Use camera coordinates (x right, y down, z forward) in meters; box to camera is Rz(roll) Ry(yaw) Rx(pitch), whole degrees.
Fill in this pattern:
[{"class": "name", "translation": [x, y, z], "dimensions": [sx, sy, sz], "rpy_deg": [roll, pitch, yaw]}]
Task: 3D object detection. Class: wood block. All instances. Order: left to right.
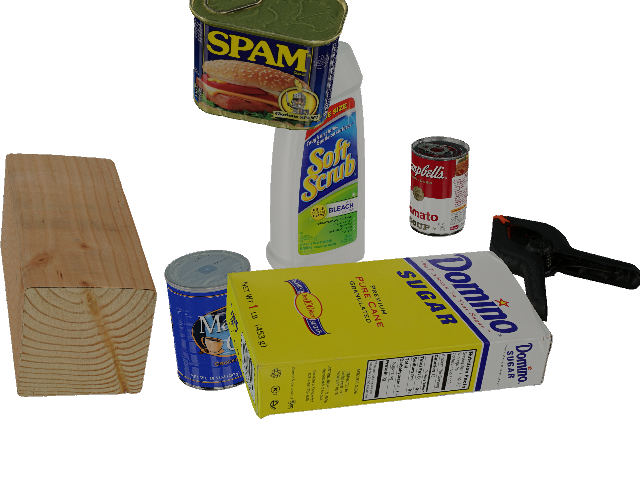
[{"class": "wood block", "translation": [-0.191, 0.019, 0.814], "dimensions": [0.090, 0.091, 0.206], "rpy_deg": [2, 29, -21]}]

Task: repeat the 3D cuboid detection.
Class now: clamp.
[{"class": "clamp", "translation": [0.232, 0.018, 1.061], "dimensions": [0.120, 0.039, 0.171], "rpy_deg": [-7, 32, -14]}]

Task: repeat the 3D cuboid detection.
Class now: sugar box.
[{"class": "sugar box", "translation": [0.038, 0.052, 0.637], "dimensions": [0.176, 0.048, 0.093], "rpy_deg": [-7, 36, -13]}]

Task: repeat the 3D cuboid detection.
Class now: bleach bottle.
[{"class": "bleach bottle", "translation": [-0.007, -0.092, 1.040], "dimensions": [0.102, 0.251, 0.068], "rpy_deg": [-13, 30, -20]}]

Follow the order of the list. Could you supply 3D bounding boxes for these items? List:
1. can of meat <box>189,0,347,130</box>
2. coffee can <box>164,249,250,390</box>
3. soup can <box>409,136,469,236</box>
[{"class": "can of meat", "translation": [-0.038, -0.127, 0.729], "dimensions": [0.102, 0.057, 0.084], "rpy_deg": [12, -42, 4]}, {"class": "coffee can", "translation": [-0.131, 0.096, 1.299], "dimensions": [0.103, 0.140, 0.103], "rpy_deg": [-3, 25, 1]}, {"class": "soup can", "translation": [0.140, -0.064, 1.266], "dimensions": [0.068, 0.102, 0.068], "rpy_deg": [-1, 27, 0]}]
